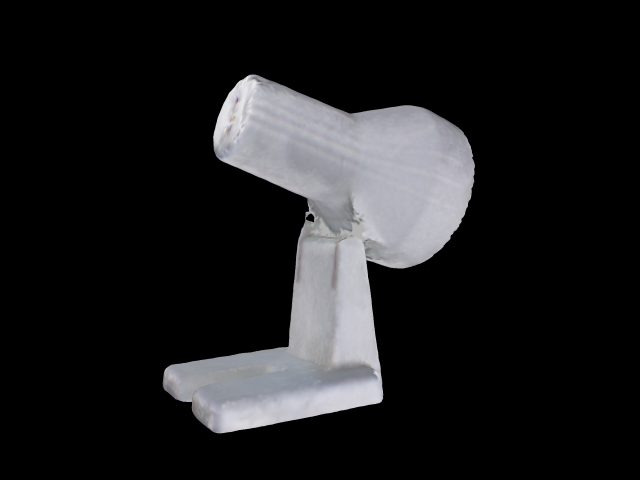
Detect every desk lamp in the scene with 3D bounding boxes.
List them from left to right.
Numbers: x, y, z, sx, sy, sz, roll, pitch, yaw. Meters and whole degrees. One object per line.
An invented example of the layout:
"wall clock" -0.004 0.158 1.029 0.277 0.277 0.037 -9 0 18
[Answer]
"desk lamp" 0.004 0.001 0.400 0.204 0.213 0.117 -1 2 -34
